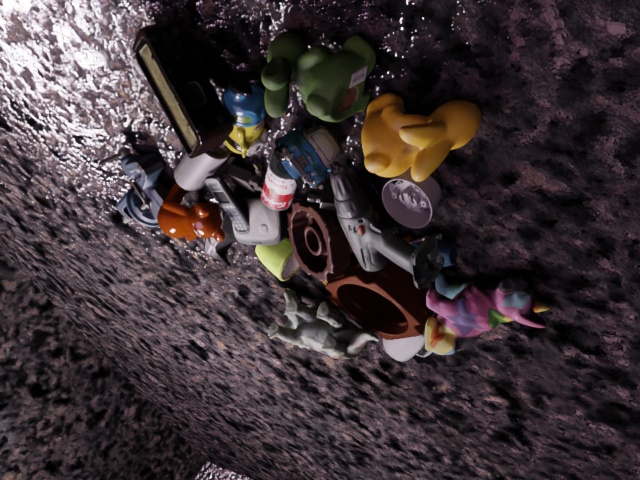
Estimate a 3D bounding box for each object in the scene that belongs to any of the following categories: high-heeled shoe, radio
[{"bbox_3d":[-0.240,-0.043,1.331,0.145,0.086,0.248,50,136,38],"label":"high-heeled shoe"},{"bbox_3d":[-0.250,-0.272,0.978,0.229,0.073,0.131,62,158,-10],"label":"radio"}]

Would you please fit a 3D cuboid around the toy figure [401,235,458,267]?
[{"bbox_3d":[0.186,0.017,1.037,0.155,0.058,0.064,6,97,37],"label":"toy figure"}]

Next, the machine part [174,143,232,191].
[{"bbox_3d":[-0.256,-0.172,1.164,0.079,0.079,0.243,44,145,-11],"label":"machine part"}]

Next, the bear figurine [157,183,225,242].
[{"bbox_3d":[-0.285,-0.062,1.243,0.196,0.132,0.120,-6,130,39],"label":"bear figurine"}]

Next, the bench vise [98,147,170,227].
[{"bbox_3d":[-0.461,-0.114,1.362,0.223,0.129,0.241,46,136,-16],"label":"bench vise"}]

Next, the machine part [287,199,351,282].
[{"bbox_3d":[-0.002,-0.003,1.107,0.180,0.056,0.179,35,135,45],"label":"machine part"}]

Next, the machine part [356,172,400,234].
[{"bbox_3d":[0.103,-0.066,1.023,0.084,0.039,0.138,12,140,38],"label":"machine part"}]

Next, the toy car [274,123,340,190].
[{"bbox_3d":[-0.017,-0.158,0.955,0.103,0.162,0.109,-37,100,8],"label":"toy car"}]

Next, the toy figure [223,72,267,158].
[{"bbox_3d":[-0.142,-0.234,0.999,0.089,0.082,0.180,45,156,22],"label":"toy figure"}]

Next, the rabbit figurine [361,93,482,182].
[{"bbox_3d":[0.151,-0.162,0.802,0.173,0.162,0.121,-11,113,25],"label":"rabbit figurine"}]

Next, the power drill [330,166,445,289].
[{"bbox_3d":[0.112,-0.012,0.946,0.208,0.086,0.231,24,148,36],"label":"power drill"}]

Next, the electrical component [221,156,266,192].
[{"bbox_3d":[-0.159,-0.141,1.152,0.102,0.045,0.078,22,171,23],"label":"electrical component"}]

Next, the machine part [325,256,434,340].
[{"bbox_3d":[0.129,0.119,1.154,0.201,0.087,0.201,43,150,-11],"label":"machine part"}]

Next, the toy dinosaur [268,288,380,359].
[{"bbox_3d":[0.024,0.220,1.263,0.405,0.131,0.192,14,170,46],"label":"toy dinosaur"}]

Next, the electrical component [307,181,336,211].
[{"bbox_3d":[0.024,-0.087,1.041,0.094,0.063,0.021,9,144,3],"label":"electrical component"}]

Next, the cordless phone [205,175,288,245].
[{"bbox_3d":[-0.156,-0.075,1.162,0.147,0.089,0.184,2,140,38],"label":"cordless phone"}]

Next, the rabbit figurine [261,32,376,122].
[{"bbox_3d":[-0.022,-0.254,0.840,0.170,0.159,0.121,39,157,22],"label":"rabbit figurine"}]

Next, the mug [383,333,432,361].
[{"bbox_3d":[0.215,0.227,1.231,0.109,0.081,0.107,33,137,-1],"label":"mug"}]

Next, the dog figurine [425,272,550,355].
[{"bbox_3d":[0.315,0.146,1.019,0.219,0.108,0.191,8,111,27],"label":"dog figurine"}]
